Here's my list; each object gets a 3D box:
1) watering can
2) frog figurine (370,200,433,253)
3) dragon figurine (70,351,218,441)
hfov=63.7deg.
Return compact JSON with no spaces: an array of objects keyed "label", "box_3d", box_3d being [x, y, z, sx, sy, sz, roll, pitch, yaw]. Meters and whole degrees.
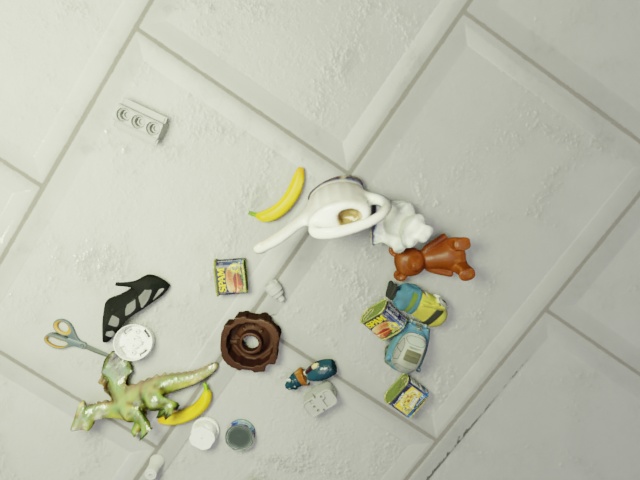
[{"label":"watering can","box_3d":[0.004,-0.065,1.291,0.347,0.102,0.229,-14,30,5]},{"label":"frog figurine","box_3d":[0.218,-0.035,1.323,0.159,0.139,0.121,5,-21,27]},{"label":"dragon figurine","box_3d":[-0.515,0.410,1.460,0.412,0.242,0.122,-41,2,-8]}]
